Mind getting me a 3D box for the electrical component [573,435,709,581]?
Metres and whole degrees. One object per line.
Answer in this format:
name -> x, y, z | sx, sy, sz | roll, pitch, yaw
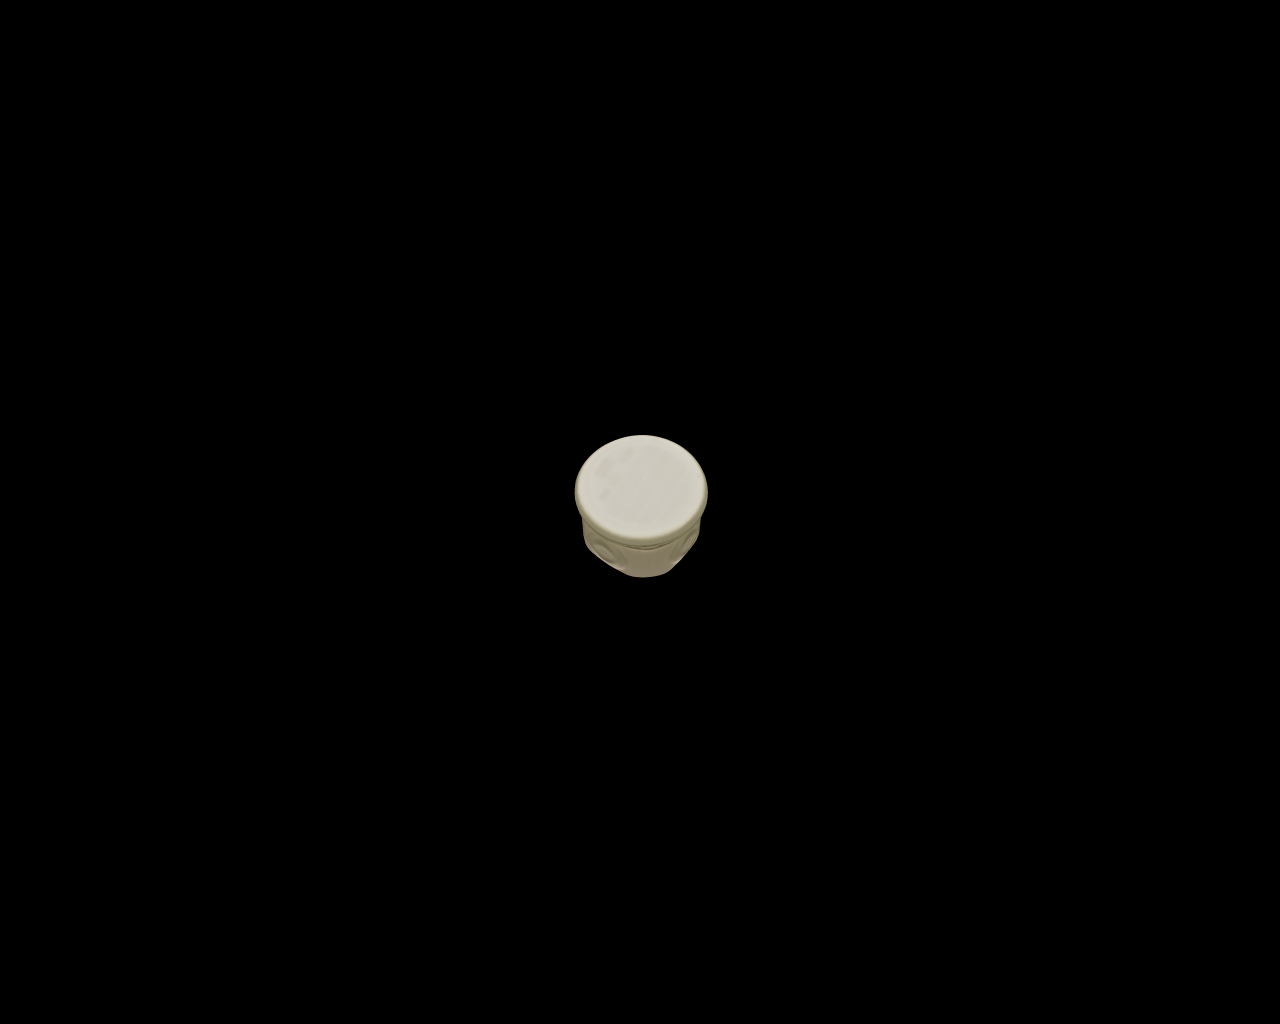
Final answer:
electrical component -> 0.001, -0.003, 0.650 | 0.080, 0.080, 0.050 | 0, -35, 0
